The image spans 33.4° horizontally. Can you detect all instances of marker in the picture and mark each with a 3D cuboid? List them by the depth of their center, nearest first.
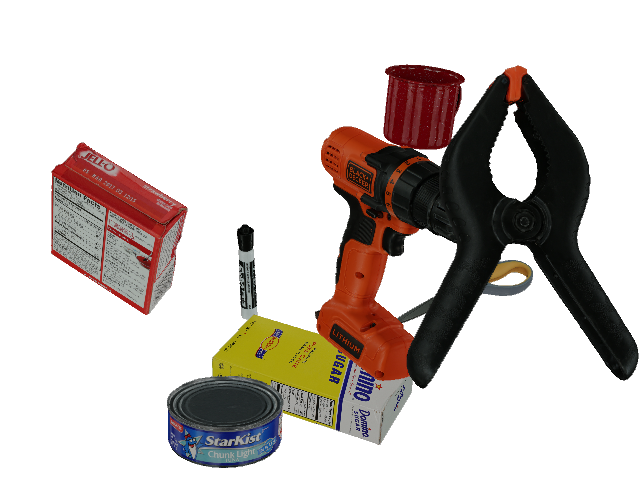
[{"bbox_3d":[-0.082,0.035,1.196,0.020,0.121,0.020,0,33,0],"label":"marker"}]

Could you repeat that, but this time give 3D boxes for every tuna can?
[{"bbox_3d":[-0.071,0.133,0.790,0.086,0.034,0.086,2,18,-1],"label":"tuna can"}]

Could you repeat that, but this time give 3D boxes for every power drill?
[{"bbox_3d":[0.060,0.016,0.871,0.057,0.188,0.185,-9,28,-32],"label":"power drill"}]

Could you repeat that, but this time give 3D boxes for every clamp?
[{"bbox_3d":[0.093,-0.002,0.558,0.120,0.171,0.039,-10,-5,-10],"label":"clamp"}]

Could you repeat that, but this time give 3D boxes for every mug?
[{"bbox_3d":[0.126,-0.159,1.263,0.093,0.081,0.117,23,28,37],"label":"mug"}]

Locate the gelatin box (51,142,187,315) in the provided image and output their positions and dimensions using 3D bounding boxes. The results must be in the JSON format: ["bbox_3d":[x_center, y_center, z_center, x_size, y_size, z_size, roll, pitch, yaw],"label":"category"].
[{"bbox_3d":[-0.119,-0.006,0.621,0.073,0.030,0.089,31,-36,8],"label":"gelatin box"}]

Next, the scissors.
[{"bbox_3d":[0.140,0.041,1.147,0.201,0.016,0.096,-10,40,-30],"label":"scissors"}]

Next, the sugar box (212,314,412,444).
[{"bbox_3d":[-0.007,0.130,1.028,0.176,0.048,0.093,12,30,19],"label":"sugar box"}]
